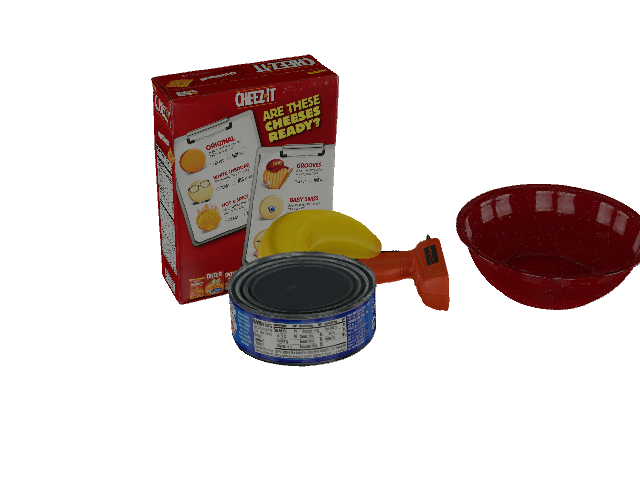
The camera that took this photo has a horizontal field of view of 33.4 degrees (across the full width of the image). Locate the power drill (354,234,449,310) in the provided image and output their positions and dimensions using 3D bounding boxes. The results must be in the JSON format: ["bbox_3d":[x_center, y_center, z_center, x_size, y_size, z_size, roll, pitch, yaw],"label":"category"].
[{"bbox_3d":[0.053,0.050,1.238,0.187,0.057,0.184,-2,28,1],"label":"power drill"}]

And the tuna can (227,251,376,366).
[{"bbox_3d":[-0.010,0.038,0.616,0.086,0.034,0.086,-2,23,1],"label":"tuna can"}]

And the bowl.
[{"bbox_3d":[0.193,0.011,0.900,0.162,0.055,0.162,0,30,0],"label":"bowl"}]

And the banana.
[{"bbox_3d":[-0.005,0.006,0.838,0.037,0.069,0.197,-35,-1,24],"label":"banana"}]

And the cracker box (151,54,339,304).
[{"bbox_3d":[-0.072,-0.059,1.020,0.164,0.214,0.072,-12,33,-23],"label":"cracker box"}]
